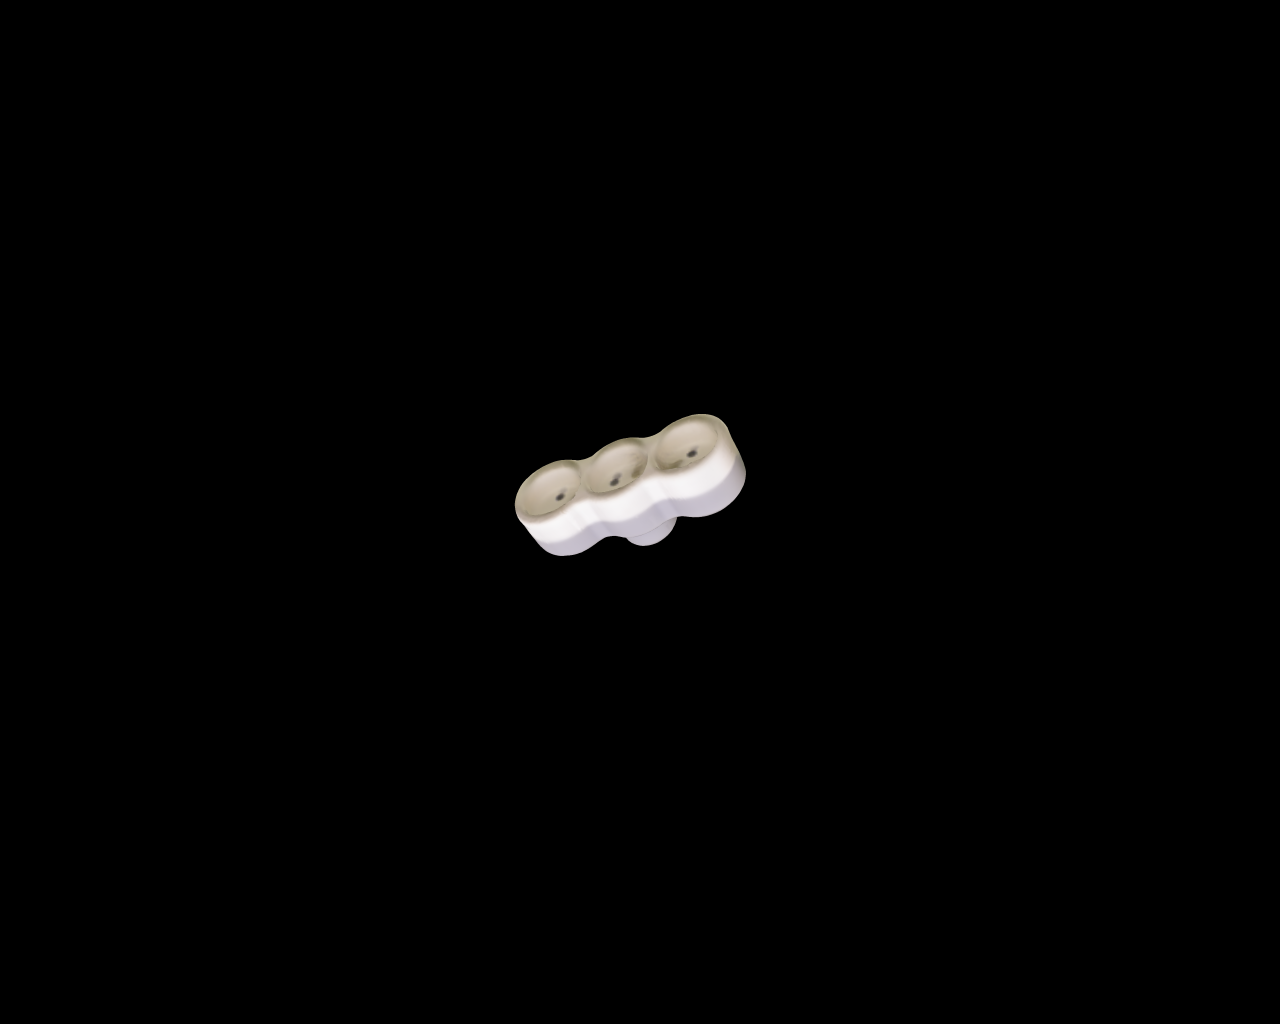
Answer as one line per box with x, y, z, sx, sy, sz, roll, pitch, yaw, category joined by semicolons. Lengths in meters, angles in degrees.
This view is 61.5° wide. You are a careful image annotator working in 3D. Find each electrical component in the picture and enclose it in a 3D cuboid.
0.001;-0.003;0.650;0.138;0.052;0.073;-17;-48;16;electrical component
